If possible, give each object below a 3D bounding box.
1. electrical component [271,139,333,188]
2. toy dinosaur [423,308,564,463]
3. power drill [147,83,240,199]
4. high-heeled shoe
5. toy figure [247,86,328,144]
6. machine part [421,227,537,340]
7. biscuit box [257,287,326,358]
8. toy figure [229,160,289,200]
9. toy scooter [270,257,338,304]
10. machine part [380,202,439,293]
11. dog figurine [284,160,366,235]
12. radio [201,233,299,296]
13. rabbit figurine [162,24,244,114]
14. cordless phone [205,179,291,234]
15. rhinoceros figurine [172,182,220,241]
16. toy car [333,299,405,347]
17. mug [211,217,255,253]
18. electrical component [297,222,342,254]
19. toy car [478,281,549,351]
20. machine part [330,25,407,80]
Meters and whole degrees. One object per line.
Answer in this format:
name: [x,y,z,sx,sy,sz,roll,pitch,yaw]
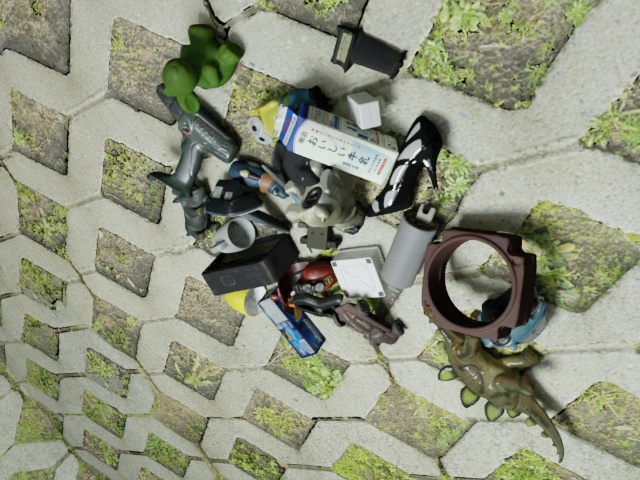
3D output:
electrical component: [-0.037,-0.165,1.150,0.134,0.058,0.114,26,128,12]
toy dinosaur: [0.396,0.314,1.202,0.471,0.105,0.198,44,139,9]
power drill: [-0.314,-0.214,1.231,0.232,0.086,0.207,33,100,-2]
high-heeled shoe: [0.151,-0.136,1.067,0.249,0.086,0.145,-25,77,53]
toy figure: [-0.066,-0.253,1.093,0.180,0.089,0.082,-21,96,28]
machine part: [0.302,0.080,1.039,0.201,0.087,0.201,10,99,39]
biscuit box: [-0.073,0.217,1.423,0.059,0.063,0.202,-29,104,39]
toy figure: [-0.134,-0.137,1.218,0.155,0.064,0.057,22,122,18]
toy scooter: [-0.047,0.101,1.283,0.184,0.135,0.075,-5,116,30]
machine part: [0.187,0.021,1.135,0.079,0.079,0.243,26,131,12]
dog figurine: [0.037,-0.053,1.079,0.121,0.172,0.190,-35,127,26]
radio: [-0.177,0.063,1.332,0.230,0.131,0.073,-15,114,36]
rabbit figurine: [-0.264,-0.341,1.084,0.121,0.170,0.159,42,130,-1]
cordless phone: [-0.165,-0.065,1.276,0.184,0.088,0.147,28,170,-34]
rhinoceros figurine: [-0.316,-0.090,1.354,0.112,0.073,0.190,22,131,30]
toy car: [0.115,0.200,1.260,0.089,0.053,0.202,-28,136,32]
mug: [-0.229,0.001,1.344,0.080,0.109,0.107,52,144,-14]
electrical component: [-0.001,-0.004,1.249,0.102,0.045,0.078,1,94,26]
toy car: [0.407,0.156,1.096,0.103,0.109,0.161,27,122,-19]
machine part: [0.087,-0.336,0.979,0.139,0.039,0.084,24,121,16]
